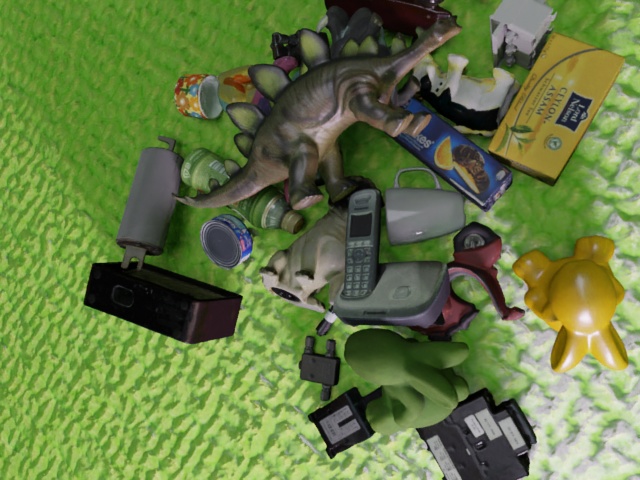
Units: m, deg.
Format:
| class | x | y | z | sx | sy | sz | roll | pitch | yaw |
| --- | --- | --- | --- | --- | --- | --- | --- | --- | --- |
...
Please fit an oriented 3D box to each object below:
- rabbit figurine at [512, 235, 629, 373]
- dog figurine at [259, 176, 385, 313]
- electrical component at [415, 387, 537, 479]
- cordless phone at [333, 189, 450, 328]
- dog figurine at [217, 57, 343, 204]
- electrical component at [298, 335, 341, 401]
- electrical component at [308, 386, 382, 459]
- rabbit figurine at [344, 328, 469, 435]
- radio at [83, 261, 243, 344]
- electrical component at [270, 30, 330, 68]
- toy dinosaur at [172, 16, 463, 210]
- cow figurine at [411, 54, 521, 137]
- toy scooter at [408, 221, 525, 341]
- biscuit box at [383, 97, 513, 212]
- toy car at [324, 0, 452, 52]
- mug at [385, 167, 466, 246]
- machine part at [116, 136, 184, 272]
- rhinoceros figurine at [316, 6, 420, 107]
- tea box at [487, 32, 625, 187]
| class | x | y | z | sx | sy | sz | roll | pitch | yaw |
| --- | --- | --- | --- | --- | --- | --- | --- | --- | --- |
| rabbit figurine | 0.298 | 0.073 | 0.633 | 0.122 | 0.173 | 0.162 | -5 | 80 | 17 |
| dog figurine | 0.002 | -0.001 | 0.809 | 0.172 | 0.121 | 0.190 | -1 | 57 | 41 |
| electrical component | 0.213 | 0.267 | 0.712 | 0.134 | 0.058 | 0.115 | -31 | 78 | 16 |
| cordless phone | 0.093 | 0.020 | 0.690 | 0.147 | 0.088 | 0.184 | -7 | 77 | 38 |
| dog figurine | -0.063 | -0.158 | 0.827 | 0.192 | 0.108 | 0.219 | -7 | 86 | 20 |
| electrical component | -0.002 | 0.195 | 0.820 | 0.063 | 0.021 | 0.094 | 4 | 88 | 22 |
| electrical component | 0.051 | 0.256 | 0.782 | 0.119 | 0.047 | 0.075 | -32 | 76 | 18 |
| rabbit figurine | 0.103 | 0.171 | 0.672 | 0.159 | 0.170 | 0.121 | -6 | 54 | 39 |
| radio | -0.255 | 0.095 | 0.867 | 0.230 | 0.131 | 0.073 | 14 | 93 | 22 |
| electrical component | -0.030 | -0.297 | 0.827 | 0.102 | 0.078 | 0.045 | -8 | 76 | -23 |
| toy dinosaur | -0.025 | -0.141 | 0.711 | 0.471 | 0.105 | 0.198 | -36 | 75 | 23 |
| cow figurine | 0.184 | -0.207 | 0.756 | 0.168 | 0.068 | 0.098 | 25 | 102 | 22 |
| toy scooter | 0.190 | 0.078 | 0.722 | 0.184 | 0.075 | 0.135 | -45 | 78 | 20 |
| biscuit box | 0.172 | -0.127 | 0.754 | 0.203 | 0.062 | 0.059 | 43 | 99 | 19 |
| toy car | 0.098 | -0.339 | 0.788 | 0.202 | 0.089 | 0.053 | 21 | 51 | 21 |
| mug | 0.148 | -0.047 | 0.754 | 0.107 | 0.080 | 0.109 | -2 | 84 | 11 |
| machine part | -0.279 | -0.064 | 0.894 | 0.079 | 0.079 | 0.243 | 1 | 67 | 21 |
| rhinoceros figurine | 0.062 | -0.255 | 0.756 | 0.112 | 0.073 | 0.190 | -36 | 65 | 34 |
| tea box | 0.305 | -0.168 | 0.703 | 0.098 | 0.068 | 0.169 | 29 | 96 | 21 |
